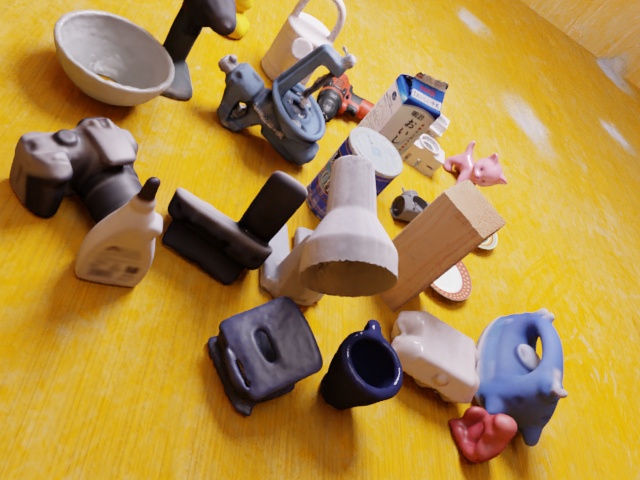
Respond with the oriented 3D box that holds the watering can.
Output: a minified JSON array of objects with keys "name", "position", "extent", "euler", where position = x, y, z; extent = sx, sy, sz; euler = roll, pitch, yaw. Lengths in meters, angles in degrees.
[{"name":"watering can","position":[-0.024,-0.382,1.085],"extent":[0.101,0.193,0.172],"euler":[15,47,-30]}]

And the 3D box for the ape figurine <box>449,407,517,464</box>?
[{"name":"ape figurine","position":[0.235,0.270,0.801],"extent":[0.076,0.092,0.078],"euler":[39,40,-5]}]

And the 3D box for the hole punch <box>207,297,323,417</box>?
[{"name":"hole punch","position":[-0.064,0.134,0.674],"extent":[0.101,0.091,0.108],"euler":[-9,61,-44]}]

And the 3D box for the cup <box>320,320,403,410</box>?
[{"name":"cup","position":[0.045,0.165,0.734],"extent":[0.092,0.094,0.118],"euler":[28,42,-17]}]

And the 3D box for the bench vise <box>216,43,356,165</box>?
[{"name":"bench vise","position":[-0.056,-0.235,0.908],"extent":[0.208,0.219,0.121],"euler":[19,45,-26]}]

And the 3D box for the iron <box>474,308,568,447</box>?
[{"name":"iron","position":[0.333,0.185,0.919],"extent":[0.119,0.141,0.258],"euler":[34,40,-10]}]

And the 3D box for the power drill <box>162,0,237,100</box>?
[{"name":"power drill","position":[-0.196,-0.324,0.880],"extent":[0.076,0.208,0.229],"euler":[8,51,-35]}]

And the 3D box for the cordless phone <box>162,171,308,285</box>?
[{"name":"cordless phone","position":[-0.105,-0.043,0.724],"extent":[0.148,0.184,0.094],"euler":[32,41,-13]}]

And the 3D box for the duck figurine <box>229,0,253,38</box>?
[{"name":"duck figurine","position":[-0.161,-0.455,1.121],"extent":[0.078,0.086,0.104],"euler":[20,45,-26]}]

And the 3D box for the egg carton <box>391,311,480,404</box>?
[{"name":"egg carton","position":[0.170,0.174,0.850],"extent":[0.150,0.069,0.107],"euler":[32,41,-14]}]

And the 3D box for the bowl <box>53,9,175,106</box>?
[{"name":"bowl","position":[-0.302,-0.250,0.830],"extent":[0.168,0.074,0.167],"euler":[23,44,-23]}]

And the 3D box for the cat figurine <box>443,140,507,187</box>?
[{"name":"cat figurine","position":[0.348,-0.159,1.256],"extent":[0.067,0.117,0.127],"euler":[1,55,-39]}]

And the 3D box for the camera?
[{"name":"camera","position":[-0.265,-0.070,0.681],"extent":[0.144,0.100,0.136],"euler":[-20,70,-47]}]

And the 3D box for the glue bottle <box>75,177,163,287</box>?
[{"name":"glue bottle","position":[-0.206,-0.010,0.620],"extent":[0.078,0.173,0.037],"euler":[15,47,-30]}]

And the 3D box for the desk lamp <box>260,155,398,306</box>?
[{"name":"desk lamp","position":[0.007,0.003,0.754],"extent":[0.118,0.213,0.203],"euler":[17,46,-28]}]
